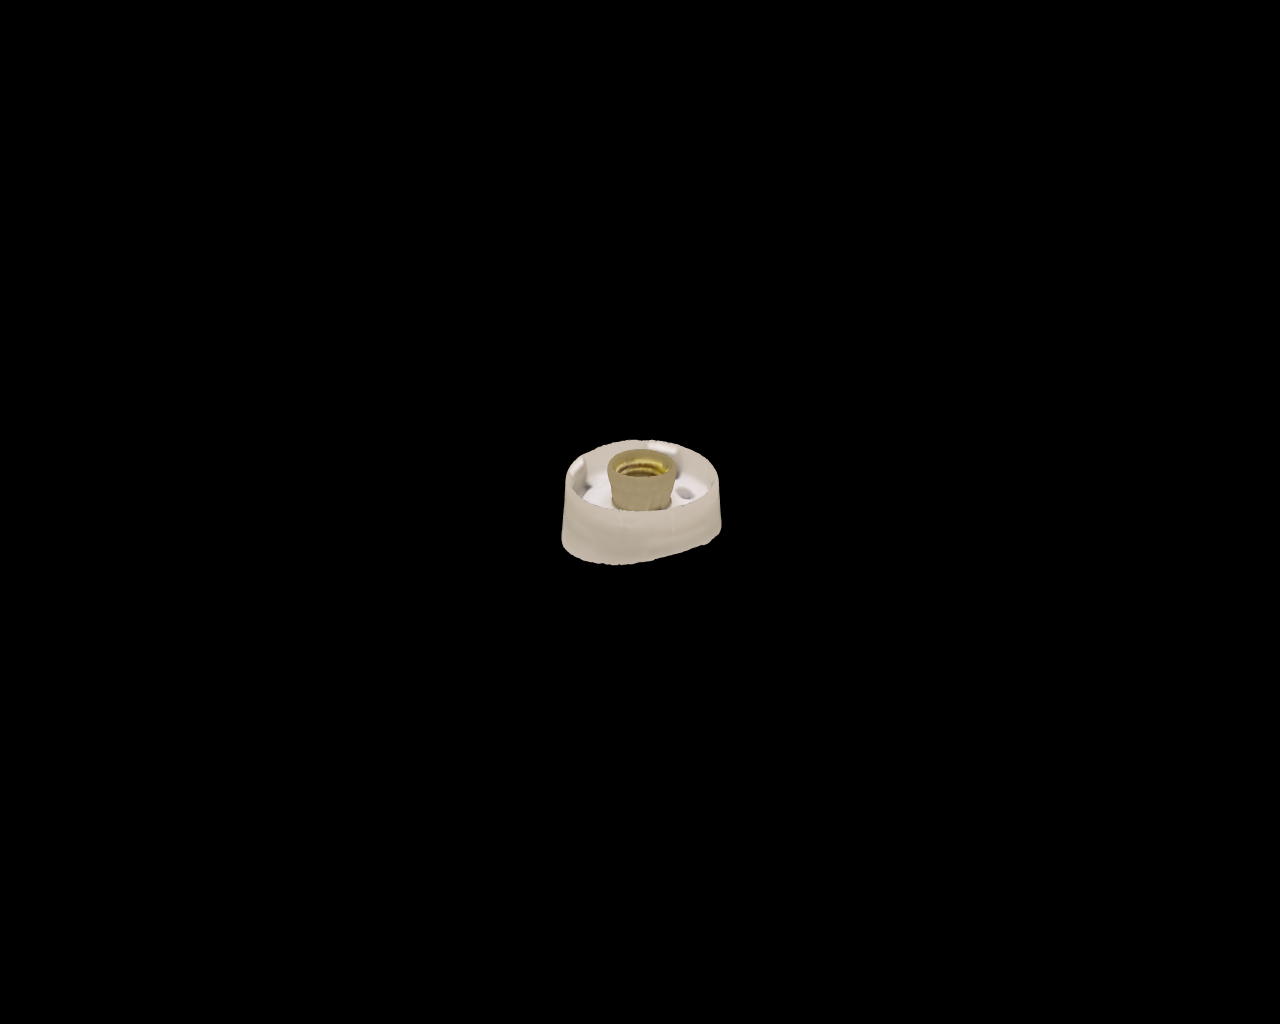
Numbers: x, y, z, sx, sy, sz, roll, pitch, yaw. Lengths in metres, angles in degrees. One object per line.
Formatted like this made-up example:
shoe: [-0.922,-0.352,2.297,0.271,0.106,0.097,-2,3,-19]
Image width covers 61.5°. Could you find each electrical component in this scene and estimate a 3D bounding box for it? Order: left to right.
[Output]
electrical component: [0.001,-0.003,0.650,0.099,0.064,0.099,0,31,0]
